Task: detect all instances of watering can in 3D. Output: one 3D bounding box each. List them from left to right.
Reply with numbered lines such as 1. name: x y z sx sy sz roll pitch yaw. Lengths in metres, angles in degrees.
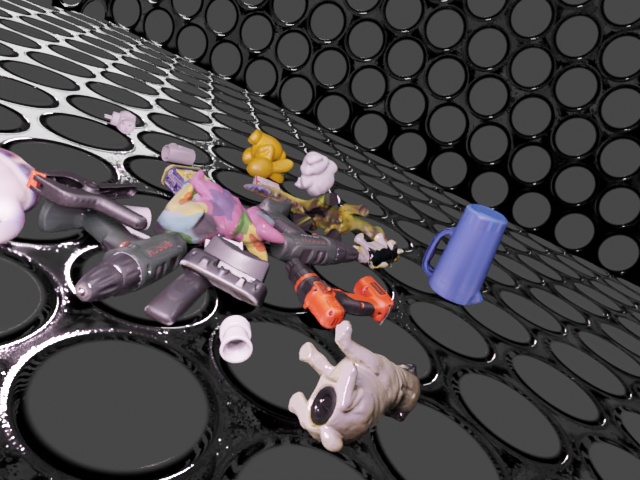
1. watering can: -0.550 -0.090 0.707 0.348 0.103 0.227 26 -162 3

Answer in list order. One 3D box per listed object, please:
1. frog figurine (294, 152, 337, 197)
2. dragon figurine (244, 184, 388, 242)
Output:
1. frog figurine: -0.003 -0.212 1.612 0.123 0.139 0.157 60 154 10
2. dragon figurine: 0.004 -0.070 1.400 0.411 0.122 0.242 24 -179 3
